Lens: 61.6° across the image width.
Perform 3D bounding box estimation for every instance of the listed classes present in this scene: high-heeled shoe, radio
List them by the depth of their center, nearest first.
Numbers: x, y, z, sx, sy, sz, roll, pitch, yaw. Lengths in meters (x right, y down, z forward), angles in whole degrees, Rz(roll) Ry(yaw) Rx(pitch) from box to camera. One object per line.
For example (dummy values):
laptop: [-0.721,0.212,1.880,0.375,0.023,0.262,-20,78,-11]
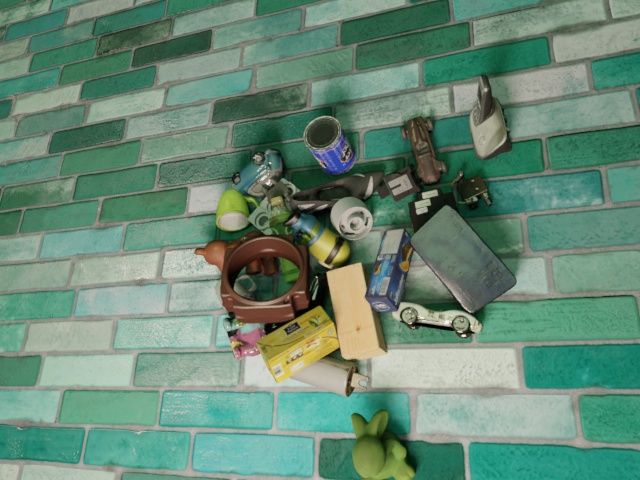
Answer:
radio: [0.315,0.044,1.203,0.131,0.073,0.230,-41,77,8]
high-heeled shoe: [0.041,-0.134,1.373,0.249,0.145,0.086,-33,63,9]

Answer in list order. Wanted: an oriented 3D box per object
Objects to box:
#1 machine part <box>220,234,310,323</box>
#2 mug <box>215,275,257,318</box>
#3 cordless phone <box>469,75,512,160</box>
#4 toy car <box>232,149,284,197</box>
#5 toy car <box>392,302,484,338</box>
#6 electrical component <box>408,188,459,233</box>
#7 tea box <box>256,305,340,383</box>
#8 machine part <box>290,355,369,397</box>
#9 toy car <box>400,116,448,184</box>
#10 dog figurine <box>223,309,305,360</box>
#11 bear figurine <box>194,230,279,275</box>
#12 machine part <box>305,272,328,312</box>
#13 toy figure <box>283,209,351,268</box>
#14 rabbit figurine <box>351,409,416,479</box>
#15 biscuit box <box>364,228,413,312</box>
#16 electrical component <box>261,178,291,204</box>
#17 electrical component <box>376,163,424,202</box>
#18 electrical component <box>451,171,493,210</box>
machine part: [-0.125,0.086,1.249,0.202,0.087,0.201,-1,54,2]
mug: [-0.222,0.136,1.408,0.107,0.080,0.109,39,92,38]
cordless phone: [0.403,-0.291,1.273,0.089,0.184,0.146,-10,66,13]
toy car: [-0.160,-0.174,1.495,0.161,0.109,0.103,-39,78,13]
toy car: [0.262,0.177,1.205,0.202,0.073,0.056,6,73,23]
electrical component: [0.278,-0.059,1.302,0.115,0.058,0.134,-11,66,15]
tea box: [-0.048,0.235,1.213,0.170,0.098,0.068,-27,46,-17]
machine part: [-0.001,0.305,1.256,0.243,0.079,0.079,10,74,24]
toy car: [0.264,-0.236,1.381,0.089,0.053,0.202,-18,66,18]
dog figurine: [-0.119,0.213,1.317,0.219,0.191,0.108,-16,83,-11]
bear figurine: [-0.226,0.048,1.422,0.196,0.120,0.132,-18,79,23]
machine part: [-0.011,0.146,1.341,0.084,0.039,0.138,18,86,31]
toy figure: [-0.004,-0.002,1.330,0.082,0.180,0.089,-54,16,-28]
rabbit figurine: [0.120,0.432,1.105,0.121,0.170,0.159,-13,67,16]
biscuit box: [0.166,0.069,1.252,0.059,0.062,0.203,-8,47,37]
electrical component: [-0.113,-0.121,1.425,0.063,0.021,0.094,-43,62,1]
electrical component: [0.192,-0.137,1.350,0.119,0.048,0.074,-20,97,28]
electrical component: [0.364,-0.120,1.300,0.078,0.045,0.102,-20,64,14]
